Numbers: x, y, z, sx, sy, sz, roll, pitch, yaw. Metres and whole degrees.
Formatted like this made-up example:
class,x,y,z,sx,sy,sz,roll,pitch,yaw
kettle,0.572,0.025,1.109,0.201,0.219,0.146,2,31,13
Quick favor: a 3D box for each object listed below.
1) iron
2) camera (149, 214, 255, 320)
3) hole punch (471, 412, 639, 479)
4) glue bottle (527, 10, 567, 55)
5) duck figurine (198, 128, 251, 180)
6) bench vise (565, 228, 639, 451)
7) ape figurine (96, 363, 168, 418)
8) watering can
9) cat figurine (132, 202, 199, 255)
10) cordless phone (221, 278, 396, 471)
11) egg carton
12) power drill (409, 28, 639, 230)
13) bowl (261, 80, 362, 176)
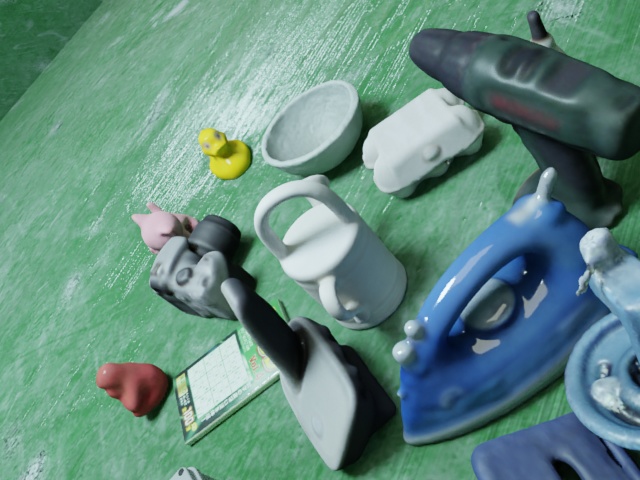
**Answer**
class,x,y,z,sx,sy,sz,roll,pitch,yaw
iron,0.139,0.062,0.492,0.258,0.142,0.118,-45,40,-2
camera,-0.161,0.029,0.803,0.142,0.101,0.137,3,57,41
hole punch,0.174,0.178,0.400,0.101,0.091,0.108,-36,40,9
glue bottle,0.239,-0.158,0.579,0.037,0.174,0.078,-11,49,33
duck figurine,-0.176,-0.160,0.994,0.077,0.086,0.104,-45,40,-2
bench vise,0.229,0.088,0.332,0.121,0.220,0.206,-47,40,-4
ape figurine,-0.250,0.187,0.743,0.076,0.092,0.077,-36,40,9
watering can,0.004,0.003,0.615,0.101,0.195,0.172,-41,40,3
cat figurine,-0.243,-0.017,0.898,0.067,0.118,0.127,-40,40,5
cordless phone,-0.024,0.121,0.541,0.094,0.186,0.147,-45,40,-3
egg carton,0.127,-0.122,0.721,0.150,0.070,0.107,-34,40,11
power drill,0.198,-0.100,0.533,0.076,0.209,0.228,-49,40,-7
bowl,0.000,-0.152,0.850,0.167,0.075,0.167,-22,44,23
